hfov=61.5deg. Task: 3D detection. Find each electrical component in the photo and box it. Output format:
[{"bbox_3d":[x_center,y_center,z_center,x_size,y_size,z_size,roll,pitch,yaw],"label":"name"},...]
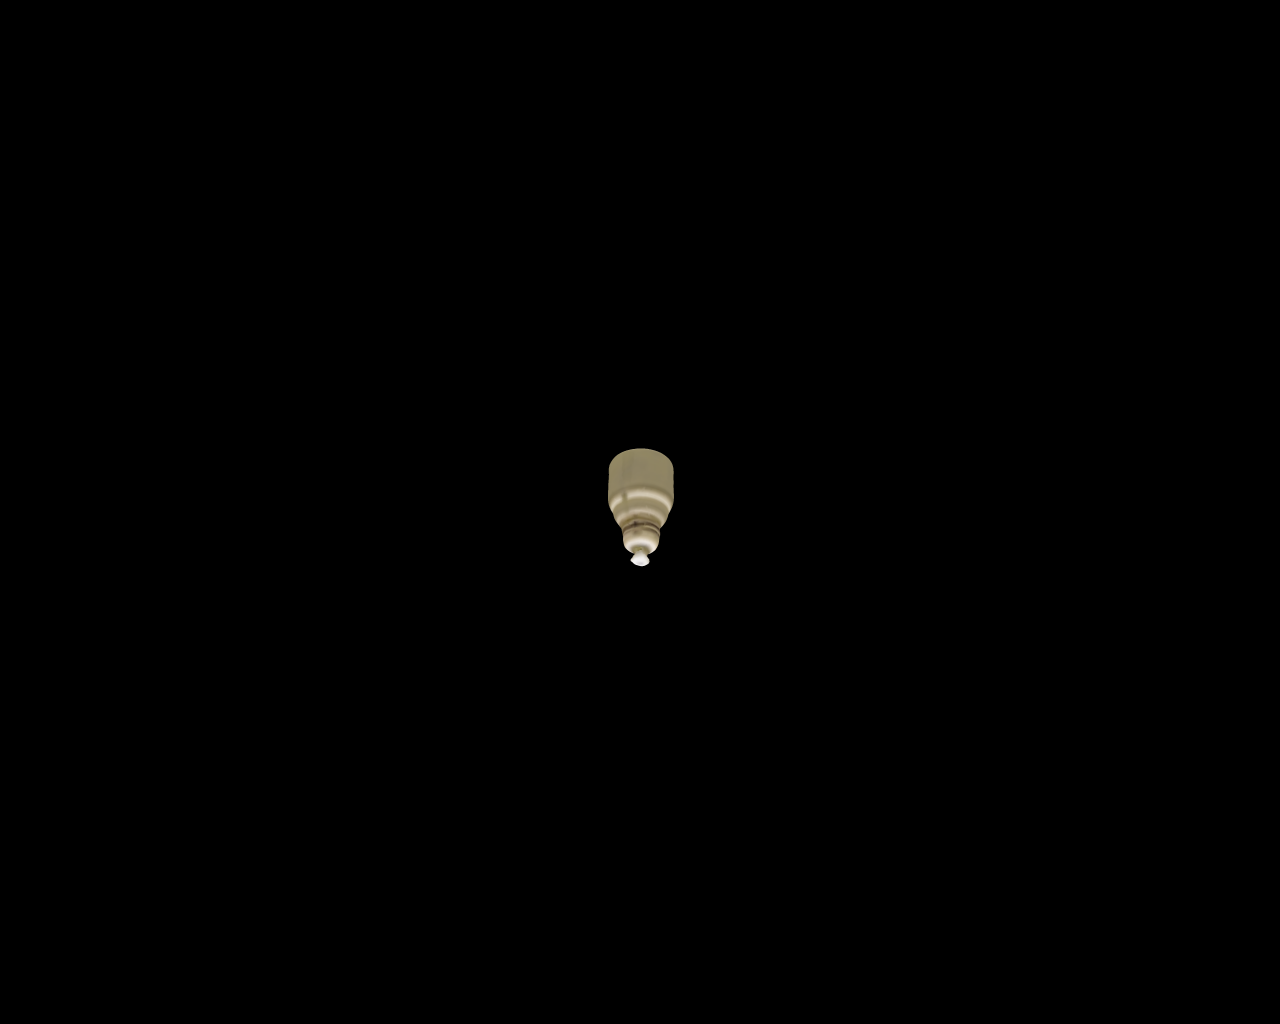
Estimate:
[{"bbox_3d":[0.001,-0.003,0.650,0.040,0.078,0.040,0,-33,0],"label":"electrical component"}]
